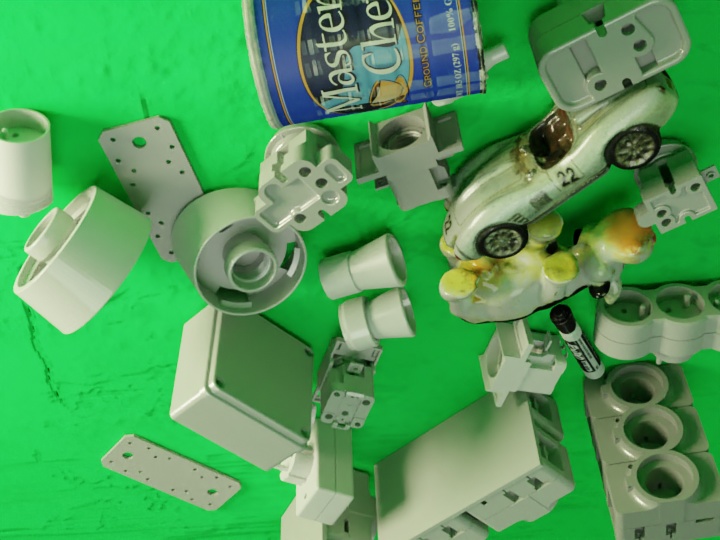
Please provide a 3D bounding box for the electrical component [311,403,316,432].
[{"bbox_3d":[-0.077,0.133,0.973,0.065,0.044,0.044,15,132,9],"label":"electrical component"}]

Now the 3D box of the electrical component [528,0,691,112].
[{"bbox_3d":[0.164,-0.157,0.720,0.095,0.059,0.053,-25,128,18],"label":"electrical component"}]

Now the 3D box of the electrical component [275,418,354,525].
[{"bbox_3d":[-0.050,0.181,0.994,0.076,0.083,0.047,19,128,-18],"label":"electrical component"}]

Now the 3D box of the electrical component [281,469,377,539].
[{"bbox_3d":[-0.029,0.290,1.023,0.060,0.186,0.105,18,128,-17],"label":"electrical component"}]

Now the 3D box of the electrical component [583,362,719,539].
[{"bbox_3d":[0.255,0.158,0.943,0.089,0.150,0.061,-9,132,5],"label":"electrical component"}]

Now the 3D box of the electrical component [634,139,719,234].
[{"bbox_3d":[0.234,-0.066,0.807,0.066,0.055,0.048,-26,128,19],"label":"electrical component"}]

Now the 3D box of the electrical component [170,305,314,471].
[{"bbox_3d":[-0.096,0.094,0.898,0.109,0.108,0.056,36,124,-29],"label":"electrical component"}]

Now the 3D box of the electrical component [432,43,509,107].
[{"bbox_3d":[0.074,-0.140,0.748,0.061,0.035,0.035,-23,129,13],"label":"electrical component"}]

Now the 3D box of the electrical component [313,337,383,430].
[{"bbox_3d":[-0.011,0.100,0.938,0.042,0.063,0.081,11,130,-13],"label":"electrical component"}]

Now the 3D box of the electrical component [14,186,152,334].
[{"bbox_3d":[-0.213,-0.013,0.802,0.060,0.108,0.108,39,120,-24],"label":"electrical component"}]

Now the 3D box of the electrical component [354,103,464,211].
[{"bbox_3d":[0.039,-0.081,0.795,0.081,0.042,0.063,-17,134,13],"label":"electrical component"}]

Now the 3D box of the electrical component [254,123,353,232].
[{"bbox_3d":[-0.042,-0.071,0.789,0.078,0.057,0.058,-34,125,25],"label":"electrical component"}]

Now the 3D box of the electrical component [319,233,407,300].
[{"bbox_3d":[0.000,0.000,0.865,0.065,0.044,0.044,-16,130,18],"label":"electrical component"}]

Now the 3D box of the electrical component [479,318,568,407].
[{"bbox_3d":[0.144,0.080,0.941,0.064,0.042,0.081,10,131,-13],"label":"electrical component"}]

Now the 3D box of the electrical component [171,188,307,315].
[{"bbox_3d":[-0.093,-0.015,0.843,0.099,0.064,0.099,-11,125,-16],"label":"electrical component"}]

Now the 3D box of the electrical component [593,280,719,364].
[{"bbox_3d":[0.269,0.054,0.917,0.138,0.052,0.073,-4,132,1],"label":"electrical component"}]

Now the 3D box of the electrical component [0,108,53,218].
[{"bbox_3d":[-0.248,-0.072,0.787,0.043,0.043,0.081,5,131,-7],"label":"electrical component"}]

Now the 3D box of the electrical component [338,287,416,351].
[{"bbox_3d":[0.015,0.041,0.899,0.055,0.045,0.045,-16,130,12],"label":"electrical component"}]

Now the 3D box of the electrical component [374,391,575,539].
[{"bbox_3d":[0.103,0.193,0.997,0.186,0.105,0.060,-37,124,26],"label":"electrical component"}]
